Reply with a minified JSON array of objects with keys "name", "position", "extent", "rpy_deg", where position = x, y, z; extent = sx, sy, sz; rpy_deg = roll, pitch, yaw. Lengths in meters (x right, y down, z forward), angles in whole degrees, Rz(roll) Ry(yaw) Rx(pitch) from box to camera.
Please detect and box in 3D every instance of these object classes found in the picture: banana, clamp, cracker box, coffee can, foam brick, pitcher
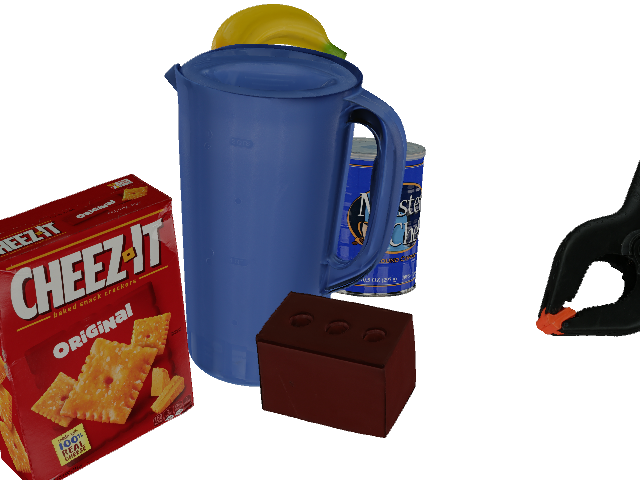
[{"name":"banana","position":[-0.047,-0.187,0.977],"extent":[0.070,0.037,0.197],"rpy_deg":[41,32,19]},{"name":"clamp","position":[0.221,0.014,0.706],"extent":[0.120,0.171,0.039],"rpy_deg":[43,-11,14]},{"name":"cracker box","position":[-0.192,0.075,0.872],"extent":[0.163,0.214,0.072],"rpy_deg":[-25,36,-35]},{"name":"coffee can","position":[0.048,-0.025,1.058],"extent":[0.103,0.140,0.103],"rpy_deg":[3,14,-1]},{"name":"foam brick","position":[0.010,0.069,0.602],"extent":[0.078,0.051,0.053],"rpy_deg":[9,31,20]},{"name":"pitcher","position":[-0.034,-0.015,0.792],"extent":[0.144,0.243,0.149],"rpy_deg":[-6,27,-20]}]
